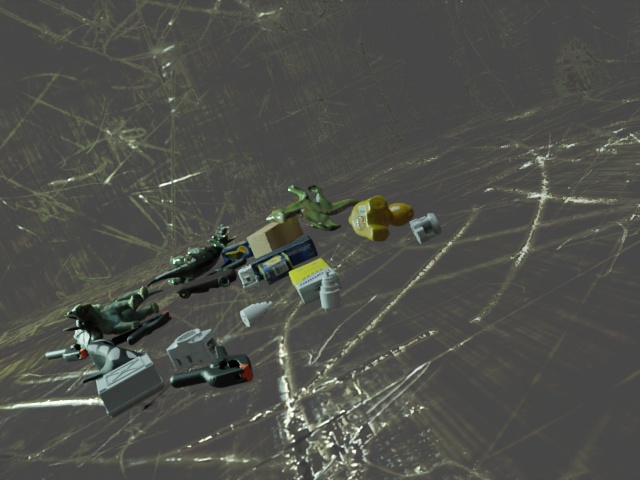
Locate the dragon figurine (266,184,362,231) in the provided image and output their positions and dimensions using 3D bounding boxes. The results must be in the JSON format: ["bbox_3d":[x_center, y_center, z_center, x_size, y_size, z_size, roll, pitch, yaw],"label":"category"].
[{"bbox_3d":[0.006,-0.095,1.882,0.410,0.119,0.248,1,34,-15],"label":"dragon figurine"}]
